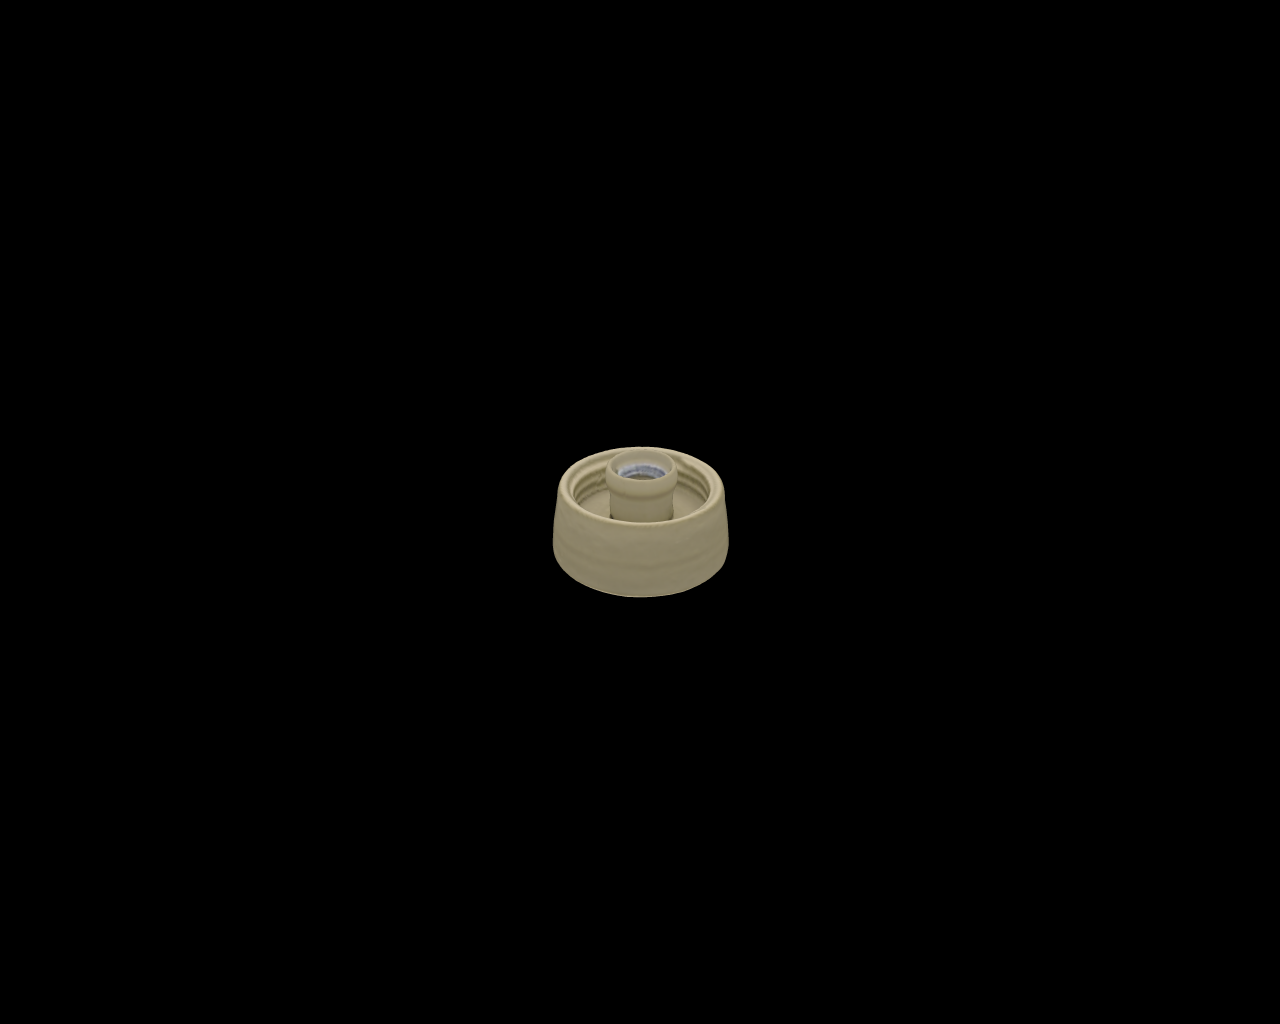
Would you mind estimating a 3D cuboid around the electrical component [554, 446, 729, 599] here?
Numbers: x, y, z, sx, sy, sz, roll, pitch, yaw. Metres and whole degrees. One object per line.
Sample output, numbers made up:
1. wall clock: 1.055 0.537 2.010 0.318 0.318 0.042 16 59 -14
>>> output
1. electrical component: 0.001 -0.003 0.650 0.108 0.060 0.108 0 30 0
